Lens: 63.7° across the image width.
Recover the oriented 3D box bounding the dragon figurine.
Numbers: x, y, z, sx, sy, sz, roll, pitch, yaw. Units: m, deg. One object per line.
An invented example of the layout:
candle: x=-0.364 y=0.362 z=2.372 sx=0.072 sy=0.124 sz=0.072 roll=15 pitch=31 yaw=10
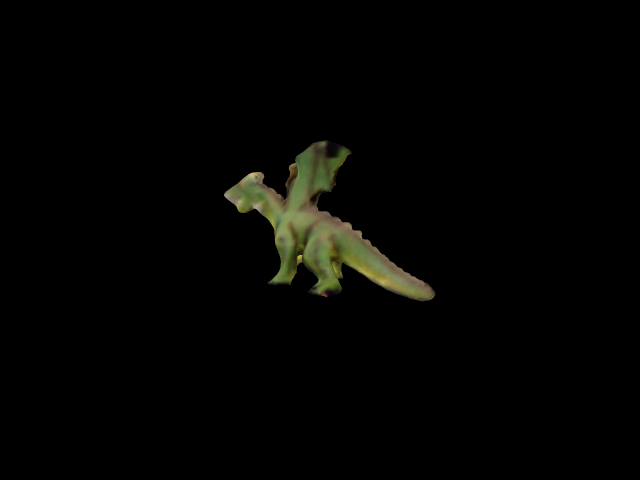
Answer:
dragon figurine: x=0.003 y=-0.043 z=0.850 sx=0.410 sy=0.241 sz=0.123 roll=5 pitch=8 yaw=33
